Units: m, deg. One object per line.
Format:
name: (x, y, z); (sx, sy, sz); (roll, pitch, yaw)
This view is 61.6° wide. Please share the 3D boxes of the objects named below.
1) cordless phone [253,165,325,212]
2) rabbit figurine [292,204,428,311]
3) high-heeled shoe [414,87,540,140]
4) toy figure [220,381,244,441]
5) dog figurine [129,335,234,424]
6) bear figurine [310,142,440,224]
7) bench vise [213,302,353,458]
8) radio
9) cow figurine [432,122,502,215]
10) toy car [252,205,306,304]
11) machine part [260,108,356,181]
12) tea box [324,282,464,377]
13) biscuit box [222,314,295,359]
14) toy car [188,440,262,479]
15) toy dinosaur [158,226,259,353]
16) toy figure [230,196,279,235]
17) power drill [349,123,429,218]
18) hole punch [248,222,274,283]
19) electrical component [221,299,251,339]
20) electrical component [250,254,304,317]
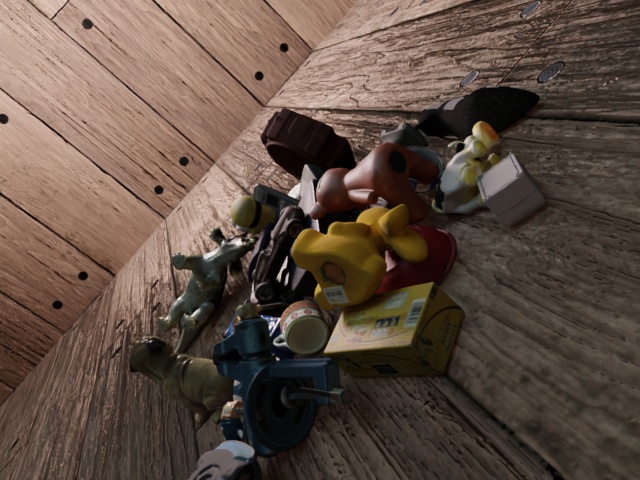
cordless phone: (-0.058, -0.108, 1.177); (0.146, 0.184, 0.089); (101, -166, -46)
rabbit figurine: (0.066, 0.001, 0.763); (0.162, 0.121, 0.173); (-23, 14, 40)
high-heeled shoe: (0.285, -0.230, 0.975); (0.249, 0.086, 0.145); (-3, 16, 38)
toy figure: (-0.127, 0.266, 0.905); (0.064, 0.058, 0.154); (93, -161, -58)
dog figurine: (-0.240, 0.236, 0.979); (0.172, 0.190, 0.121); (-33, 27, 30)
bear figurine: (0.081, -0.081, 0.898); (0.196, 0.132, 0.120); (-29, 34, 52)
bench vise: (-0.049, 0.188, 0.739); (0.241, 0.129, 0.223); (-15, 71, 47)
radio: (-0.002, -0.003, 1.013); (0.230, 0.073, 0.131); (-96, 28, -54)
cow figurine: (0.231, -0.111, 0.848); (0.098, 0.068, 0.167); (-32, 25, 49)
toy car: (-0.085, 0.026, 1.016); (0.202, 0.053, 0.089); (-62, 22, 16)
machine part: (-0.026, -0.200, 1.240); (0.087, 0.201, 0.201); (-60, -21, -10)
tea box: (0.094, 0.123, 0.710); (0.170, 0.068, 0.098); (-20, 34, 52)
biscuit box: (-0.110, 0.178, 1.003); (0.203, 0.062, 0.059); (-8, 46, 58)
toy car: (-0.129, 0.352, 0.699); (0.109, 0.102, 0.162); (-16, 28, 50)
toy dinosaur: (-0.283, 0.125, 1.320); (0.192, 0.131, 0.404); (-21, -36, -56)
toy figure: (-0.135, -0.064, 1.290); (0.082, 0.180, 0.089); (11, 104, 48)
power drill: (0.129, -0.125, 1.052); (0.207, 0.086, 0.232); (-62, 22, -13)
hole punch: (-0.121, 0.037, 1.224); (0.116, 0.092, 0.142); (-36, 28, 36)
electrical component: (-0.165, 0.171, 1.137); (0.102, 0.045, 0.078); (-52, 24, -9)
electrical component: (-0.087, 0.094, 1.105); (0.115, 0.058, 0.134); (-37, 25, 21)
